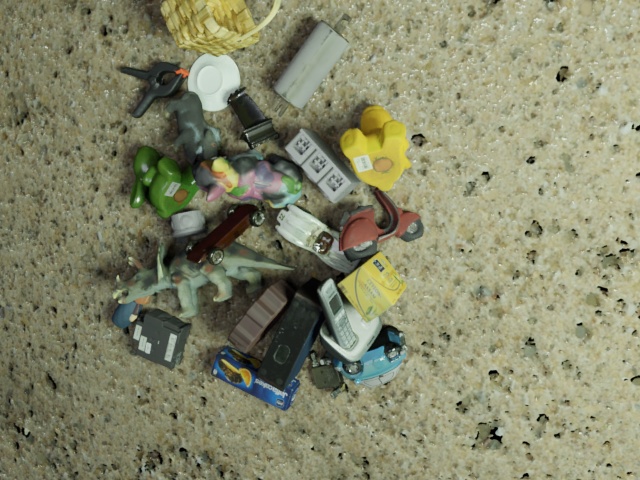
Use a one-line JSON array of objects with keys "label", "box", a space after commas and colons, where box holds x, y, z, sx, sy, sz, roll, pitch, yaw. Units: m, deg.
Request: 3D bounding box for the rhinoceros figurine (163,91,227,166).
[{"label": "rhinoceros figurine", "box": [-0.274, -0.236, 1.208, 0.112, 0.073, 0.190, -21, 91, 13]}]

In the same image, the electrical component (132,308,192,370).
[{"label": "electrical component", "box": [-0.391, 0.236, 1.312, 0.134, 0.058, 0.114, 22, 101, 14]}]

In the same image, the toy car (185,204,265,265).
[{"label": "toy car", "box": [-0.203, -0.010, 1.159, 0.089, 0.202, 0.053, 15, 137, 32]}]

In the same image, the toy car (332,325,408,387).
[{"label": "toy car", "box": [0.113, 0.254, 1.137, 0.162, 0.109, 0.102, -18, 112, 9]}]

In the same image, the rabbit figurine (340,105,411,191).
[{"label": "rabbit figurine", "box": [0.123, -0.190, 1.052, 0.122, 0.173, 0.162, -21, 135, 20]}]

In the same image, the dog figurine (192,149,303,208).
[{"label": "dog figurine", "box": [-0.151, -0.122, 1.104, 0.192, 0.219, 0.108, 19, 106, 15]}]

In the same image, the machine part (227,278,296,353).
[{"label": "machine part", "box": [-0.121, 0.164, 1.159, 0.056, 0.179, 0.179, 41, 107, 7]}]

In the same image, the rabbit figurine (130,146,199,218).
[{"label": "rabbit figurine", "box": [-0.371, -0.140, 1.244, 0.170, 0.121, 0.159, 44, 115, 27]}]

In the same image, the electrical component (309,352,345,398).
[{"label": "electrical component", "box": [0.019, 0.298, 1.195, 0.078, 0.045, 0.102, -10, 94, 17]}]

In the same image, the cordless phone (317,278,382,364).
[{"label": "cordless phone", "box": [0.047, 0.139, 1.080, 0.089, 0.146, 0.184, 1, 121, 36]}]

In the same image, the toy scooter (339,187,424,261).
[{"label": "toy scooter", "box": [0.111, -0.042, 1.091, 0.184, 0.075, 0.135, -20, 85, -10]}]

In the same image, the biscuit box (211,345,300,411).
[{"label": "biscuit box", "box": [-0.148, 0.318, 1.243, 0.203, 0.059, 0.062, 22, 103, 14]}]

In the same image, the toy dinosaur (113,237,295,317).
[{"label": "toy dinosaur", "box": [-0.262, 0.059, 1.221, 0.405, 0.131, 0.192, -22, 84, 11]}]

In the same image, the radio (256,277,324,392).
[{"label": "radio", "box": [-0.049, 0.204, 1.159, 0.073, 0.131, 0.229, 27, 105, 11]}]

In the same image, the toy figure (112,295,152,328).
[{"label": "toy figure", "box": [-0.454, 0.148, 1.321, 0.064, 0.058, 0.154, 41, 103, 3]}]

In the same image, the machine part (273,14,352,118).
[{"label": "machine part", "box": [-0.019, -0.358, 1.104, 0.079, 0.079, 0.243, 41, 107, 9]}]

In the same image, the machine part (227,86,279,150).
[{"label": "machine part", "box": [-0.153, -0.265, 1.168, 0.084, 0.039, 0.139, -28, 81, -12]}]

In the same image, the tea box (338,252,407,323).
[{"label": "tea box", "box": [0.109, 0.090, 1.073, 0.068, 0.169, 0.098, -39, 86, 20]}]

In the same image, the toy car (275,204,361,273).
[{"label": "toy car", "box": [-0.002, -0.003, 1.145, 0.202, 0.056, 0.073, 31, 106, 1]}]
